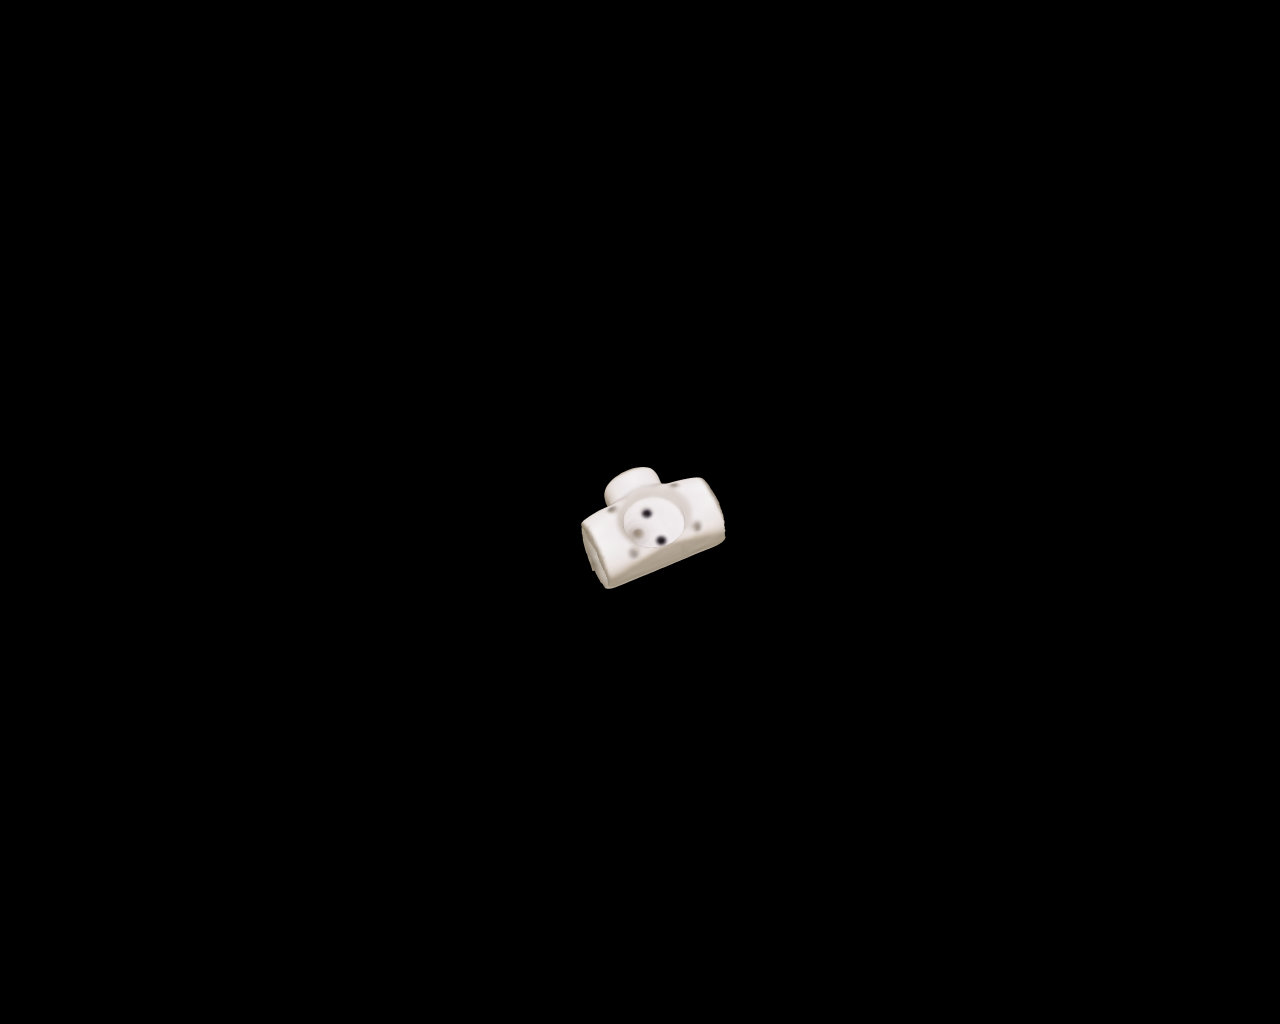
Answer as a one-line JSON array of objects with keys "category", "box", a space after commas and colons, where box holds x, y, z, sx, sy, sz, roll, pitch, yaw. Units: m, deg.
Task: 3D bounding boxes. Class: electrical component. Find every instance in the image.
[{"category": "electrical component", "box": [0.001, -0.003, 0.650, 0.077, 0.079, 0.044, -22, -25, -10]}]
